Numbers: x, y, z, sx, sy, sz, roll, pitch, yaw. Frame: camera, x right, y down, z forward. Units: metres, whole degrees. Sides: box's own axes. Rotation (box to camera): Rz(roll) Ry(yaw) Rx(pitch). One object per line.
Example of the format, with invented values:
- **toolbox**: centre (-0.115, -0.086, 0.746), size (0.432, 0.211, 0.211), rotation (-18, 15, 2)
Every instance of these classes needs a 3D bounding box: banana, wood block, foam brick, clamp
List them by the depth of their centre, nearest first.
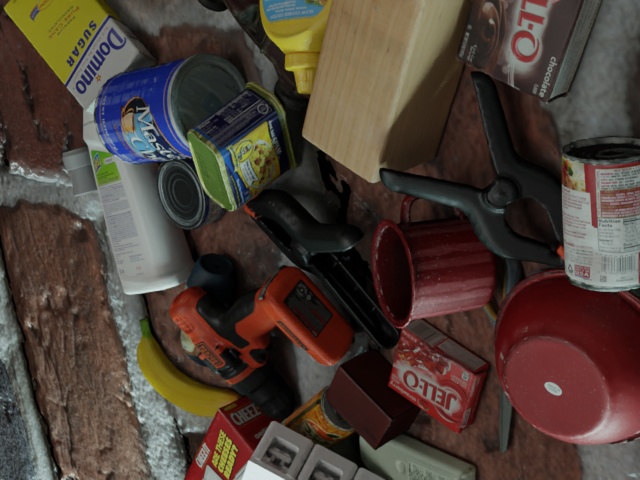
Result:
- **clamp**: centre (0.147, -0.050, 0.856), size (0.171, 0.039, 0.120), rotation (35, 109, 1)
- **wood block**: centre (0.063, -0.164, 0.878), size (0.090, 0.090, 0.206), rotation (37, 131, 30)
- **clamp**: centre (-0.007, 0.001, 1.030), size (0.210, 0.036, 0.164), rotation (41, 160, 35)
- **foam brick**: centre (0.054, 0.157, 1.058), size (0.078, 0.051, 0.053), rotation (44, 135, 23)
- **banana**: centre (-0.169, 0.173, 1.307), size (0.198, 0.037, 0.070), rotation (32, 128, 33)

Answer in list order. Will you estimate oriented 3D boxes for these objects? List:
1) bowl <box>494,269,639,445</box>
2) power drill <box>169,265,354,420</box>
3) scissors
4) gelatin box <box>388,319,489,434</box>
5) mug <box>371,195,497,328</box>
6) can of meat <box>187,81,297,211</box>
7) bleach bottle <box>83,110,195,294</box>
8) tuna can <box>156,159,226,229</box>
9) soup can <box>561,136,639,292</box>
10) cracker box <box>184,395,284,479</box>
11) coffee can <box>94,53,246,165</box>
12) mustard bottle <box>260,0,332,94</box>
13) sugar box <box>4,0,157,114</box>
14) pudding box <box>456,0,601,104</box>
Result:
- **bowl**: centre (0.202, 0.107, 0.863), size (0.162, 0.055, 0.162), rotation (19, 123, 32)
- **power drill**: centre (-0.052, 0.109, 1.110), size (0.184, 0.057, 0.188), rotation (47, 140, -15)
- **scissors**: centre (0.181, 0.102, 0.928), size (0.096, 0.016, 0.202), rotation (2, 109, 46)
- **gelatin box**: centre (0.110, 0.128, 1.001), size (0.089, 0.030, 0.073), rotation (33, 129, 32)
- **mug**: centre (0.097, 0.012, 0.910), size (0.093, 0.081, 0.117), rotation (-157, 61, -70)
- **can of meat**: centre (-0.076, -0.088, 1.035), size (0.057, 0.083, 0.102), rotation (36, 155, 32)
- **bleach bottle**: centre (-0.218, -0.066, 1.236), size (0.103, 0.067, 0.251), rotation (-10, 97, 47)
- **tuna can**: centre (-0.143, -0.055, 1.182), size (0.086, 0.033, 0.086), rotation (20, 120, 39)
- **soup can**: centre (0.216, -0.020, 0.798), size (0.069, 0.068, 0.102), rotation (12, 116, 43)
- **cracker box**: centre (-0.051, 0.304, 1.217), size (0.214, 0.071, 0.164), rotation (47, 134, 23)
- **coffee can**: centre (-0.154, -0.133, 1.109), size (0.141, 0.102, 0.103), rotation (-1, 106, 47)
- **mustard bottle**: centre (-0.010, -0.222, 0.919), size (0.096, 0.058, 0.191), rotation (3, 93, 39)
- **sugar box**: centre (-0.271, -0.231, 1.202), size (0.093, 0.048, 0.176), rotation (-45, 68, 10)
- **pudding box**: centre (0.161, -0.174, 0.810), size (0.090, 0.039, 0.114), rotation (34, 129, 31)
